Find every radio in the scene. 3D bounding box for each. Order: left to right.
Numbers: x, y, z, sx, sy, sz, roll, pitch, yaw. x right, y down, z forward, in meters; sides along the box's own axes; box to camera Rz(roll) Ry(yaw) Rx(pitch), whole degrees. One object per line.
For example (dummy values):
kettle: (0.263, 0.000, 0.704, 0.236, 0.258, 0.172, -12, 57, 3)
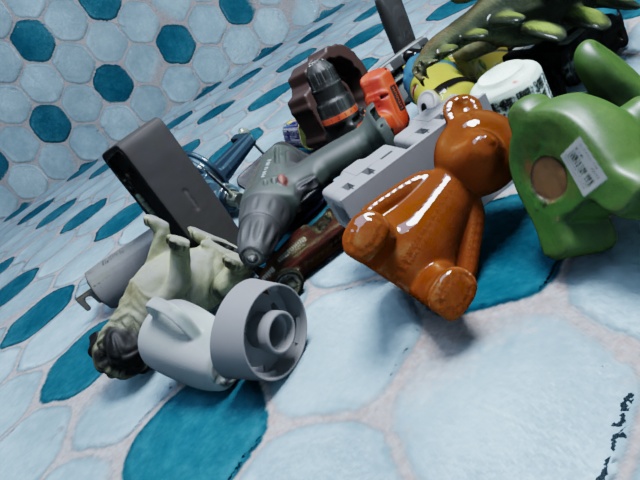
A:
radio: (-0.206, -0.054, 0.770, 0.073, 0.229, 0.131, -42, 24, -24)

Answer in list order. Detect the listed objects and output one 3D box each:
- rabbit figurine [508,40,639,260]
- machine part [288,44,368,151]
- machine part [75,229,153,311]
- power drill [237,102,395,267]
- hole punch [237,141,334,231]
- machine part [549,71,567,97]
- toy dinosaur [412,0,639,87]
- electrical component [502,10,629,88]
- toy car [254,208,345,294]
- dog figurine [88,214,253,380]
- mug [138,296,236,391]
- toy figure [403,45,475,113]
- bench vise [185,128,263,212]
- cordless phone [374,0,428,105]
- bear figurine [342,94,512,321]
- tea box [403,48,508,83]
rabbit figurine: (0.244, -0.076, 0.441, 0.170, 0.121, 0.159, -15, 59, -19)
machine part: (0.025, -0.228, 0.888, 0.056, 0.179, 0.179, -5, 37, 47)
machine part: (-0.288, 0.033, 0.876, 0.243, 0.079, 0.079, -34, 26, -5)
power drill: (-0.001, -0.070, 0.642, 0.207, 0.086, 0.232, -31, 27, 13)
hole punch: (-0.045, -0.068, 0.798, 0.116, 0.092, 0.142, 31, 60, 28)
machine part: (0.242, -0.159, 0.675, 0.139, 0.039, 0.084, -30, 20, 8)
toy dinosaur: (0.249, -0.283, 0.650, 0.471, 0.105, 0.199, -34, 27, -20)
electrical component: (0.322, -0.256, 0.732, 0.115, 0.058, 0.134, -35, 26, -10)
toy car: (-0.001, -0.002, 0.655, 0.202, 0.053, 0.089, -35, 29, -9)
dog figurine: (-0.178, 0.085, 0.673, 0.121, 0.172, 0.190, 33, 101, 58)
mug: (-0.130, 0.104, 0.559, 0.107, 0.109, 0.081, 14, 44, 38)
toy figure: (0.170, -0.220, 0.773, 0.089, 0.082, 0.180, -29, 40, 19)
bench vise: (-0.189, -0.125, 0.997, 0.224, 0.128, 0.240, 0, 47, 49)
cordless phone: (0.122, -0.335, 0.947, 0.146, 0.184, 0.089, -38, 31, -11)
bear figurine: (0.119, -0.040, 0.473, 0.196, 0.120, 0.132, -54, -6, 3)
tea box: (0.226, -0.281, 0.867, 0.098, 0.068, 0.170, -38, 25, -13)
